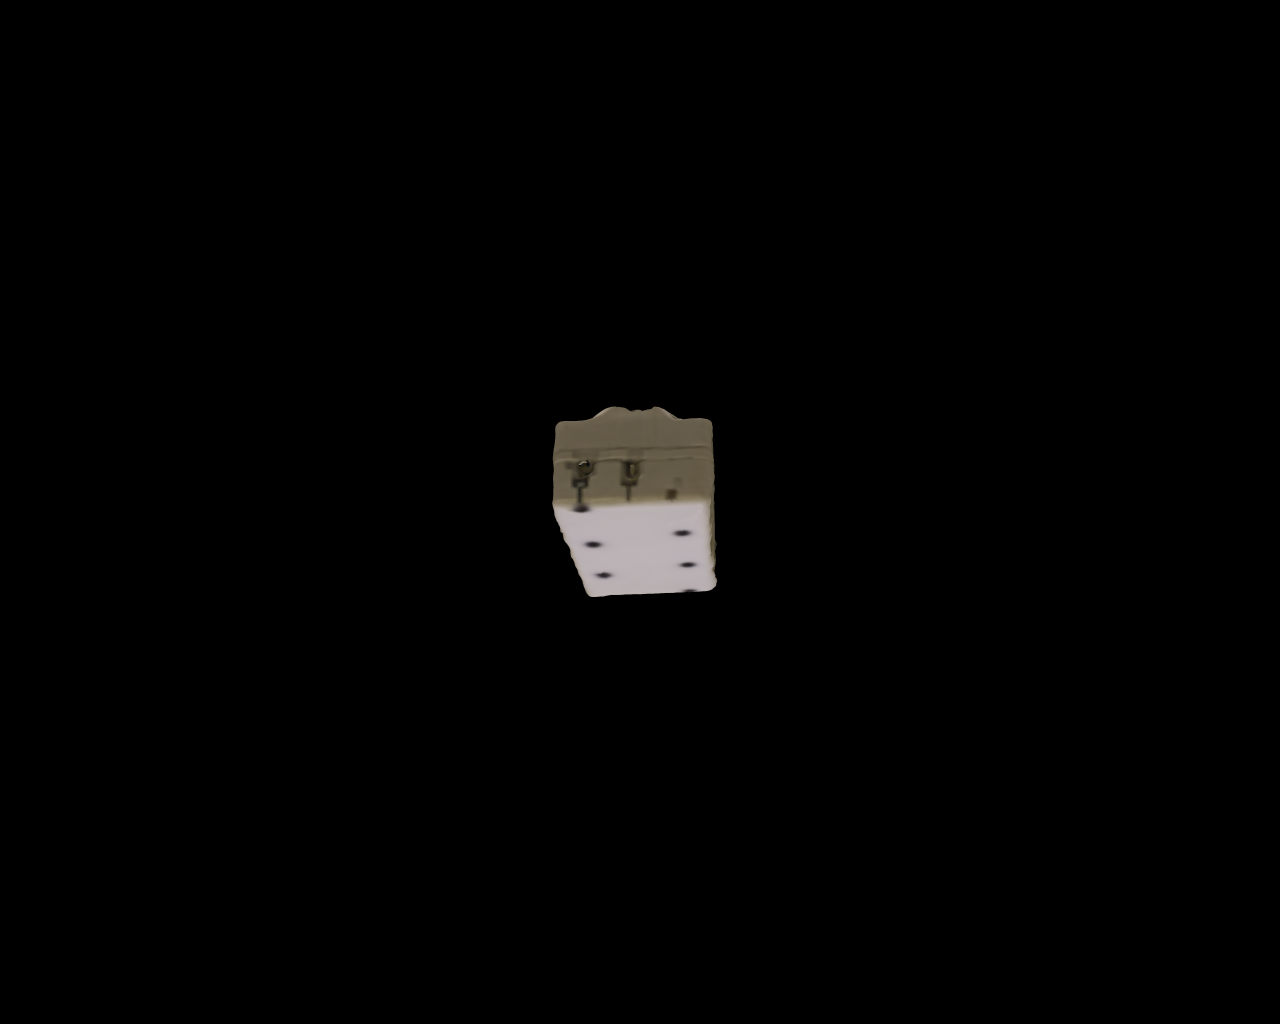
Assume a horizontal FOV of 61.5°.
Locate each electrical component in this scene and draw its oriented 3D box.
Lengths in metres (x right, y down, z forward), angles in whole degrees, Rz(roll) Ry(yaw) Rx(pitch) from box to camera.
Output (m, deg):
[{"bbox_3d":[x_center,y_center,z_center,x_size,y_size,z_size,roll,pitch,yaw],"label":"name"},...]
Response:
[{"bbox_3d":[0.001,-0.003,0.650,0.089,0.062,0.150,-1,-23,3],"label":"electrical component"}]
